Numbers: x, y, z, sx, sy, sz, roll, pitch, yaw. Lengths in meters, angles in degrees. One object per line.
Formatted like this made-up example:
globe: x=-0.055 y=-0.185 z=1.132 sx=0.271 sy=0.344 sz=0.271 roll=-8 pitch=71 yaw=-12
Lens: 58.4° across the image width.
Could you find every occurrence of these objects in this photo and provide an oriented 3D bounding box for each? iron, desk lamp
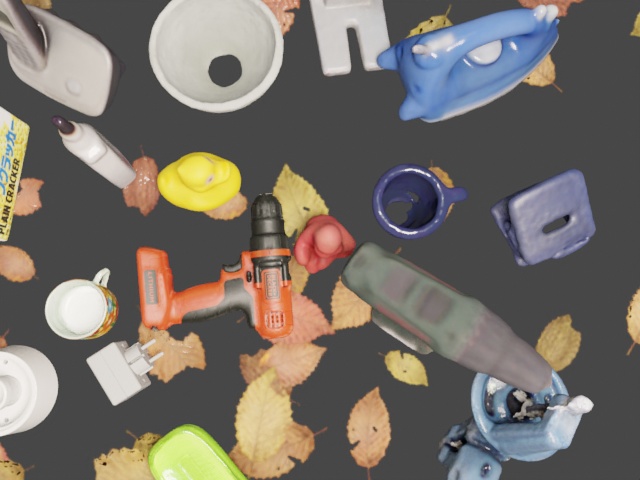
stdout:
iron: x=0.210 y=-0.248 z=0.724 sx=0.258 sy=0.141 sz=0.118 roll=-21 pitch=84 yaw=-4
desk lamp: x=0.043 y=-0.340 z=0.693 sx=0.118 sy=0.213 sz=0.203 roll=-10 pitch=83 yaw=-3

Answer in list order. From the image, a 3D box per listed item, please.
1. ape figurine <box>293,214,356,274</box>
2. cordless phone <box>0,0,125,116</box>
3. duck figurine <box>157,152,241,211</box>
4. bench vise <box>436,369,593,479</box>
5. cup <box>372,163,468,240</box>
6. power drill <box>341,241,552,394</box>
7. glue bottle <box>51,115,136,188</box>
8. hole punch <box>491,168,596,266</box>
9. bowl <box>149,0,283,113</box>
ape figurine: x=0.007 y=0.003 z=0.711 sx=0.078 sy=0.092 sz=0.076 roll=7 pitch=83 yaw=-1
cordless phone: x=-0.325 y=-0.235 z=0.682 sx=0.147 sy=0.185 sz=0.094 roll=25 pitch=83 yaw=2
duck figurine: x=-0.155 y=-0.080 z=0.718 sx=0.104 sy=0.086 sz=0.077 roll=-5 pitch=83 yaw=-2
bench vise: x=0.219 y=0.220 z=0.627 sx=0.121 sy=0.219 sz=0.207 roll=15 pitch=83 yaw=0
cup: x=0.119 y=-0.043 z=0.719 sx=0.118 sy=0.095 sz=0.092 roll=-10 pitch=83 yaw=-3
power drill: x=0.126 y=0.087 z=0.646 sx=0.229 sy=0.208 sz=0.076 roll=32 pitch=83 yaw=2
glue bottle: x=-0.272 y=-0.112 z=0.674 sx=0.078 sy=0.173 sz=0.037 roll=44 pitch=84 yaw=4
hole punch: x=0.290 y=-0.026 z=0.725 sx=0.108 sy=0.091 sz=0.101 roll=-26 pitch=84 yaw=-5
bowl: x=-0.130 y=-0.236 z=0.744 sx=0.167 sy=0.074 sz=0.167 roll=0 pitch=83 yaw=-2
